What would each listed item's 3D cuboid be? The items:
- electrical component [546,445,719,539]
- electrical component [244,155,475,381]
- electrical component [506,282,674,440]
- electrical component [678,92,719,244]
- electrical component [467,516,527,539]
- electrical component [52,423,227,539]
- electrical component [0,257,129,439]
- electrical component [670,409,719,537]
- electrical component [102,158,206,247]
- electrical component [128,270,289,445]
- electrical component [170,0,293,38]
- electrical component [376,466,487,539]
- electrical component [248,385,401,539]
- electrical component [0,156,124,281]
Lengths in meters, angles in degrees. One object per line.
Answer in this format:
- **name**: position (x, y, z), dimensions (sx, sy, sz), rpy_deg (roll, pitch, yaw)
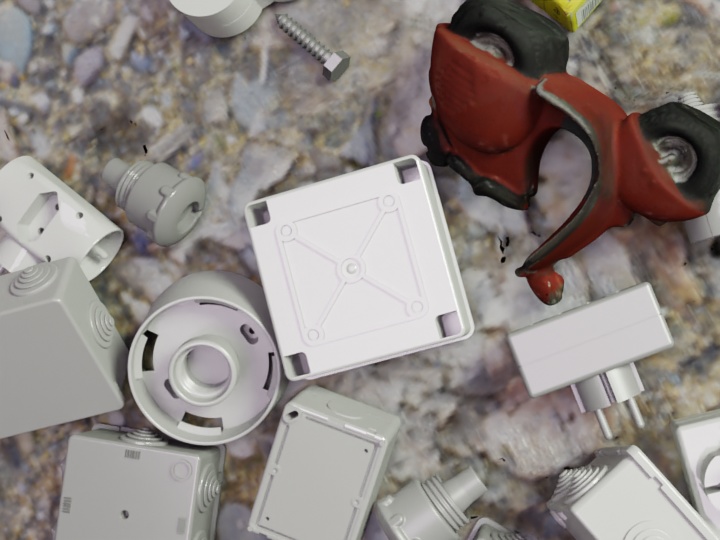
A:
- **electrical component**: position (0.149, 0.143, 0.574), dimensions (0.048, 0.099, 0.099), rpy_deg (-41, 82, -6)
- **electrical component**: position (0.000, 0.000, 0.626), dimensions (0.109, 0.056, 0.108), rpy_deg (-16, 86, 9)
- **electrical component**: position (0.135, 0.056, 0.604), dimensions (0.083, 0.047, 0.075), rpy_deg (-22, 85, 9)
- **electrical component**: position (0.194, -0.059, 0.599), dimensions (0.043, 0.043, 0.081), rpy_deg (-17, 85, 9)
- **electrical component**: position (0.085, 0.202, 0.608), dimensions (0.100, 0.048, 0.099), rpy_deg (29, 93, 10)
- **electrical component**: position (-0.134, 0.144, 0.652), dimensions (0.100, 0.048, 0.099), rpy_deg (7, 89, 10)
- **electrical component**: position (-0.195, 0.046, 0.645), dimensions (0.100, 0.048, 0.099), rpy_deg (-15, 125, 10)
- **electrical component**: position (0.201, 0.111, 0.575), dimensions (0.047, 0.077, 0.065), rpy_deg (-15, 85, 10)
- **electrical component**: position (-0.129, -0.047, 0.658), dimensions (0.062, 0.048, 0.048), rpy_deg (31, 94, 16)
- **electrical component**: position (-0.090, 0.054, 0.649), dimensions (0.099, 0.064, 0.099), rpy_deg (0, 99, 2)
- **electrical component**: position (-0.054, -0.195, 0.630), dimensions (0.138, 0.074, 0.052), rpy_deg (-30, 76, 8)
- **electrical component**: position (0.044, 0.138, 0.621), dimensions (0.062, 0.048, 0.048), rpy_deg (-36, 82, 0)
- **electrical component**: position (-0.021, 0.123, 0.627), dimensions (0.062, 0.061, 0.096), rpy_deg (19, 100, 9)
- **electrical component**: position (-0.201, -0.017, 0.669), dimensions (0.077, 0.043, 0.079), rpy_deg (38, 95, 9)
